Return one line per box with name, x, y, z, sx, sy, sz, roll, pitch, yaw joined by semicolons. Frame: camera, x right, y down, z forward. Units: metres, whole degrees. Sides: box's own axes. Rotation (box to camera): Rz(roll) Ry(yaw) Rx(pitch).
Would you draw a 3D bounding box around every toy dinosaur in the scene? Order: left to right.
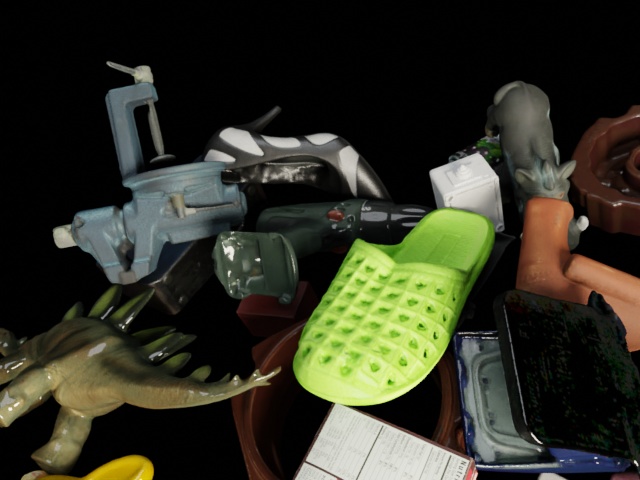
toy dinosaur;-0.245;0.135;0.577;0.472;0.104;0.198;7;43;40

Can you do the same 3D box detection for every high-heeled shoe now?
high-heeled shoe;-0.033;-0.075;0.693;0.249;0.086;0.145;39;75;13

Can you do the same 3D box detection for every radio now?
radio;-0.183;-0.013;0.750;0.131;0.073;0.229;18;60;35

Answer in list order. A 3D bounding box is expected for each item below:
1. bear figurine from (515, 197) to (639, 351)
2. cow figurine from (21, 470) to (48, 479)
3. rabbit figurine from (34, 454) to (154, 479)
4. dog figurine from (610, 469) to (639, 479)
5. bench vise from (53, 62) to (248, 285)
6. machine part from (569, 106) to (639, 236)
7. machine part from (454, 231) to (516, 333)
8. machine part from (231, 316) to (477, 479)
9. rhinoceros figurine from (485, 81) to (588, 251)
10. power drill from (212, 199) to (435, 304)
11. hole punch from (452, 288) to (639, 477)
bear figurine;0.271;0.046;0.458;0.196;0.120;0.132;3;46;24
cow figurine;-0.311;0.307;0.507;0.098;0.068;0.167;-13;43;21
rabbit figurine;-0.203;0.258;0.454;0.173;0.121;0.162;26;52;31
dog figurine;0.268;0.204;0.310;0.191;0.108;0.219;-23;35;-27
bench vise;-0.207;-0.077;0.629;0.224;0.240;0.129;-11;4;4
machine part;0.362;-0.073;0.576;0.179;0.056;0.179;-13;45;14
machine part;0.151;0.041;0.574;0.139;0.039;0.084;-43;41;-16
machine part;0.031;0.156;0.482;0.201;0.087;0.202;-26;45;-2
rhinoceros figurine;0.235;-0.077;0.580;0.073;0.112;0.190;-9;80;4
power drill;-0.001;-0.002;0.601;0.232;0.085;0.207;2;22;33
hole punch;0.162;0.108;0.389;0.116;0.092;0.142;12;51;-13
